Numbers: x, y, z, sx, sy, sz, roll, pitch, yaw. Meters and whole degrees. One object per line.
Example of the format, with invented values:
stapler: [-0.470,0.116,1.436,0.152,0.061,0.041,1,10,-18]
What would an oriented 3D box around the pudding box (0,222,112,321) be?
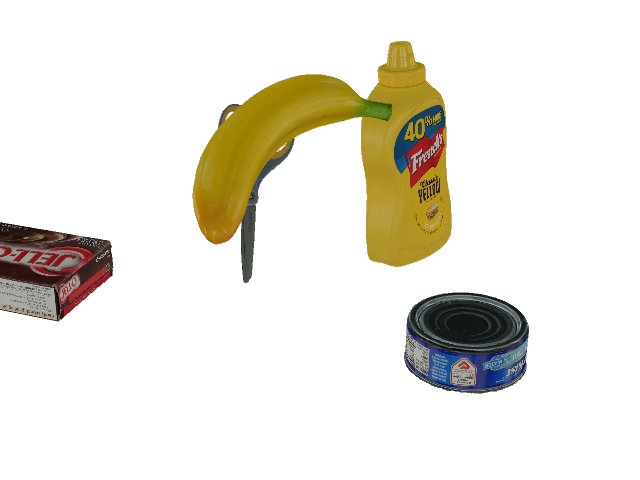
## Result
pudding box: [-0.244,0.024,0.889,0.114,0.039,0.090,7,24,17]

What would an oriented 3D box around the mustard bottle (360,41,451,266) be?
mustard bottle: [0.075,-0.080,0.942,0.058,0.192,0.096,15,30,39]

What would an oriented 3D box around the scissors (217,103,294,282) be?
scissors: [-0.063,-0.059,1.199,0.096,0.202,0.016,-12,-8,-13]

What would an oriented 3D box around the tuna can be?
tuna can: [0.102,0.069,0.745,0.086,0.034,0.086,0,25,0]

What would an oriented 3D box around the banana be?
banana: [-0.030,-0.064,0.680,0.070,0.037,0.197,24,43,25]
